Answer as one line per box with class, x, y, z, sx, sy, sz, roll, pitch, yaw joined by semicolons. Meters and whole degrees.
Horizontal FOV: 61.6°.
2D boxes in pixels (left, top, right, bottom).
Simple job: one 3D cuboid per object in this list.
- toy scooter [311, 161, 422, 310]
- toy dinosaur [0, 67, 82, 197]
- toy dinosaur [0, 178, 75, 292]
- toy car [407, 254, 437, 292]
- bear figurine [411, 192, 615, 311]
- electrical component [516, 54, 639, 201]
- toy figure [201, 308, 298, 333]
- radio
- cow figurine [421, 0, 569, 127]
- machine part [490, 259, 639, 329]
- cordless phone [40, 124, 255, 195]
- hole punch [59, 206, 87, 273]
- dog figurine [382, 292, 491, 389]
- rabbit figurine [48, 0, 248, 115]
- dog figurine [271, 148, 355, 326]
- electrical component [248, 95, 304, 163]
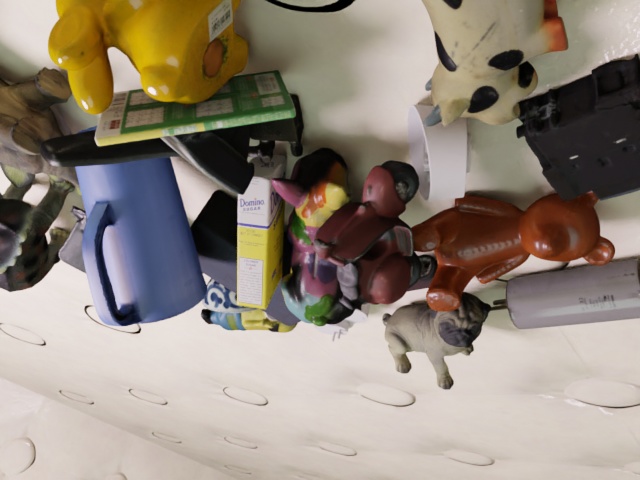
toy scooter;0.048;0.012;0.578;0.075;0.135;0.183;30;139;37
toy dinosaur;-0.391;-0.147;0.677;0.199;0.105;0.470;-11;131;46
toy dinosaur;-0.494;0.014;0.874;0.131;0.192;0.404;21;146;-5
toy car;0.117;0.057;0.811;0.202;0.053;0.089;-17;151;39
bear figurine;0.222;0.005;0.622;0.196;0.132;0.120;-5;112;39
electrical component;0.271;-0.095;0.514;0.134;0.058;0.115;37;144;-30
toy figure;-0.127;0.132;1.003;0.180;0.082;0.089;-4;163;15
radio;-0.096;0.036;0.824;0.229;0.073;0.131;35;145;-11
cow figurine;0.128;-0.168;0.439;0.127;0.085;0.194;-12;141;27
machine part;0.345;0.075;0.721;0.243;0.079;0.079;-13;138;39
cordless phone;-0.174;-0.092;0.546;0.147;0.184;0.088;39;134;40
hole punch;-0.354;-0.005;0.900;0.142;0.092;0.116;36;118;-18
dog figurine;0.170;0.124;0.844;0.173;0.121;0.190;16;143;21
rabbit figurine;-0.172;-0.190;0.494;0.173;0.162;0.121;30;161;9
dog figurine;-0.001;-0.002;0.666;0.109;0.191;0.219;9;161;14
electrical component;-0.061;-0.130;0.609;0.078;0.045;0.102;12;147;9
